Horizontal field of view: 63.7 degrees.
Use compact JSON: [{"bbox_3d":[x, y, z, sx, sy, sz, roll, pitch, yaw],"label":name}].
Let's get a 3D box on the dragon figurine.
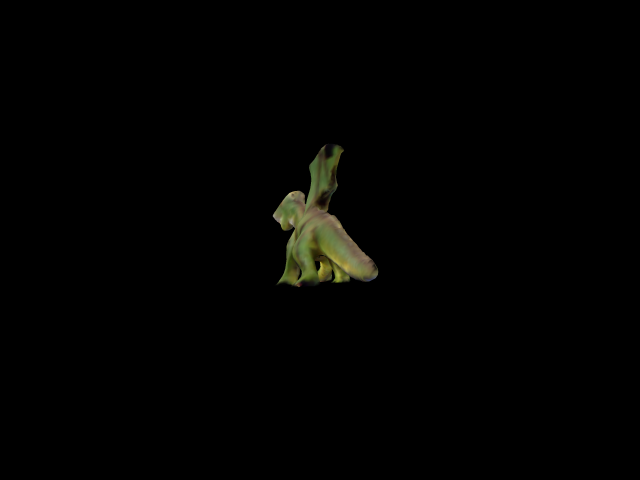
[{"bbox_3d":[0.003,-0.043,0.850,0.122,0.244,0.407,4,-8,-23],"label":"dragon figurine"}]
